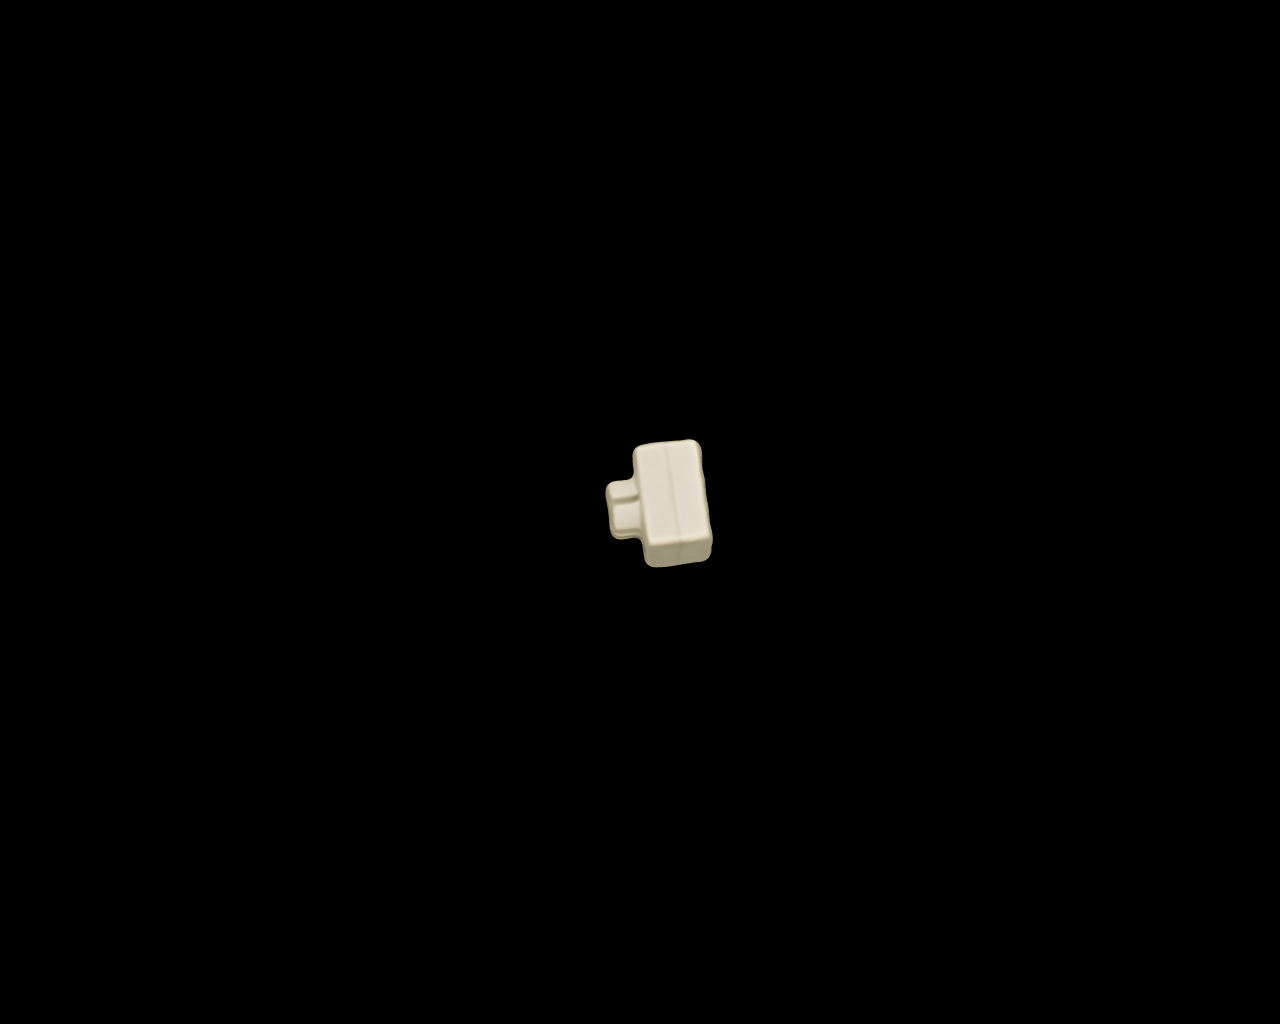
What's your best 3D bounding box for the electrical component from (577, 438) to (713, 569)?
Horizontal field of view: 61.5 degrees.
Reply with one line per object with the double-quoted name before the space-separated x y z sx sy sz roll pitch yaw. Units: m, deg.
"electrical component" 0.001 -0.003 0.650 0.077 0.066 0.047 -7 -19 -2
